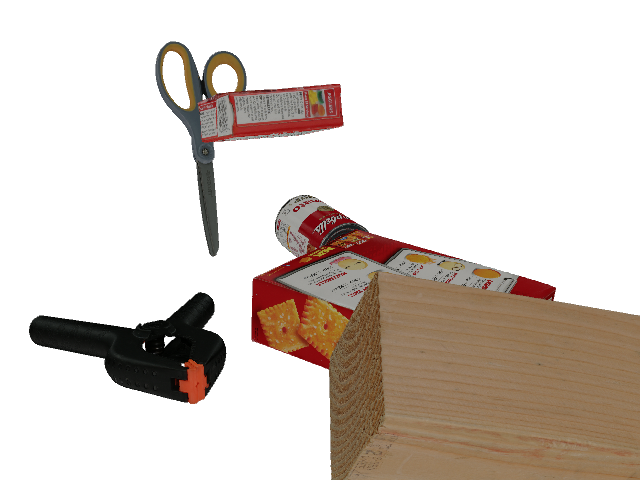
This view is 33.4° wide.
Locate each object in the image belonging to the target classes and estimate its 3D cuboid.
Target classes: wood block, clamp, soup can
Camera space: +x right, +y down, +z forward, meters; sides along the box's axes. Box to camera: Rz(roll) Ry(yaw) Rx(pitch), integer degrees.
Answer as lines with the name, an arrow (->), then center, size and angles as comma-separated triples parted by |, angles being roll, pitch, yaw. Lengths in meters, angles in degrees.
wood block -> 0.115, 0.092, 0.578 | 0.206, 0.091, 0.090 | 10, -41, -13
clamp -> -0.127, 0.083, 0.868 | 0.164, 0.036, 0.210 | -11, 16, -31
soup can -> 0.002, -0.003, 1.160 | 0.068, 0.068, 0.102 | 0, 20, -31

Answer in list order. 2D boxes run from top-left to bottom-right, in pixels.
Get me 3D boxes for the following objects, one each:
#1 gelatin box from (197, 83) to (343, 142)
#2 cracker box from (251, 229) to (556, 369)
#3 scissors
gelatin box -> -0.034, -0.082, 0.690 | 0.073, 0.030, 0.089 | -7, 5, -18
cracker box -> 0.071, 0.066, 0.933 | 0.214, 0.072, 0.163 | 17, 25, 32
scissors -> -0.094, -0.093, 0.996 | 0.096, 0.202, 0.016 | -19, -2, -26
